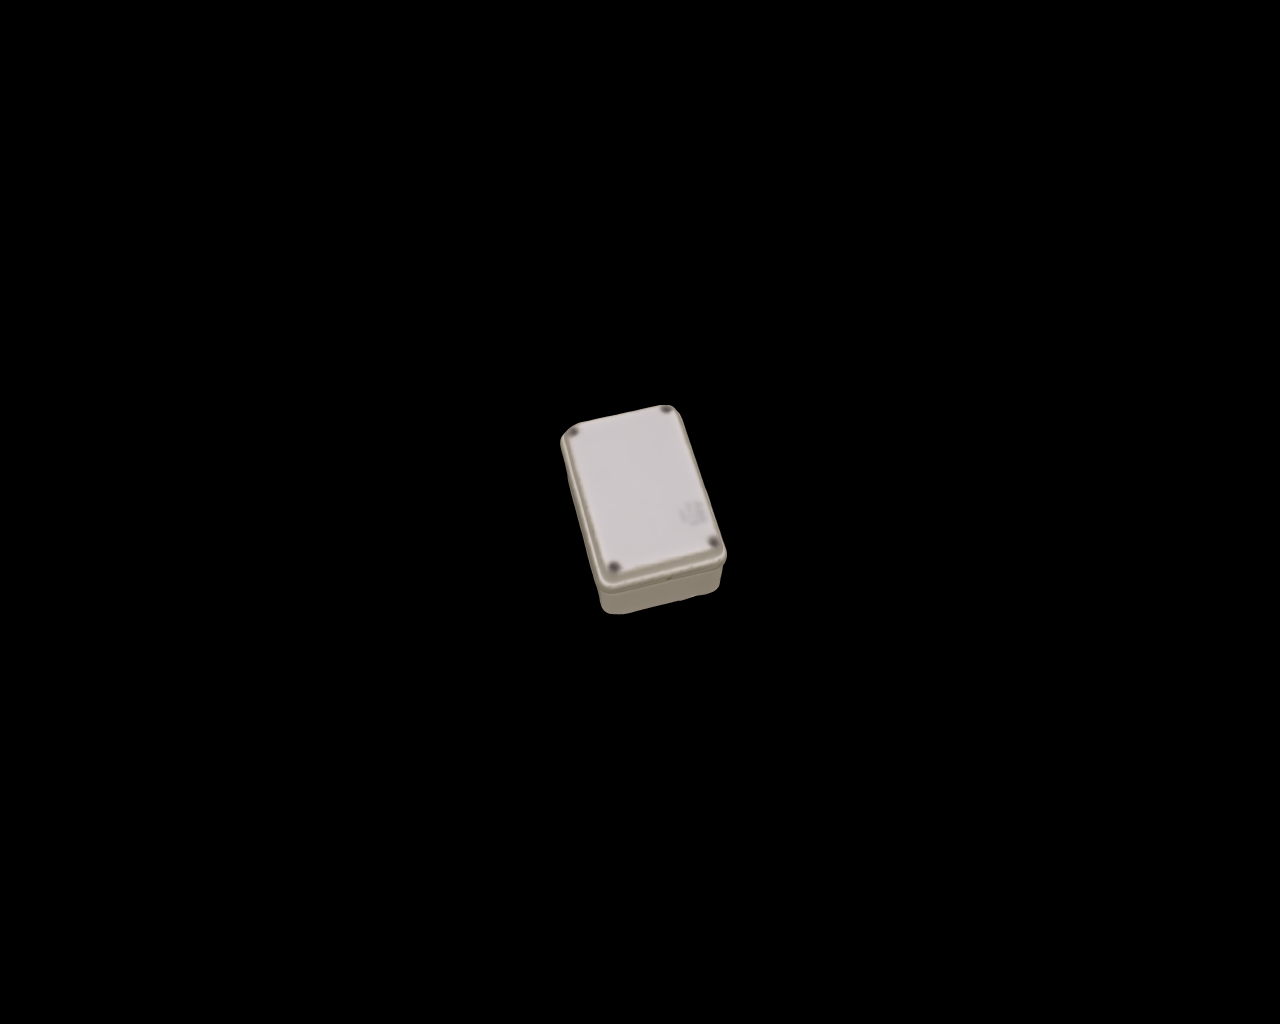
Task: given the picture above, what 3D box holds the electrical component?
[{"bbox_3d":[0.001,-0.003,0.650,0.078,0.113,0.057,-13,-28,-7],"label":"electrical component"}]
